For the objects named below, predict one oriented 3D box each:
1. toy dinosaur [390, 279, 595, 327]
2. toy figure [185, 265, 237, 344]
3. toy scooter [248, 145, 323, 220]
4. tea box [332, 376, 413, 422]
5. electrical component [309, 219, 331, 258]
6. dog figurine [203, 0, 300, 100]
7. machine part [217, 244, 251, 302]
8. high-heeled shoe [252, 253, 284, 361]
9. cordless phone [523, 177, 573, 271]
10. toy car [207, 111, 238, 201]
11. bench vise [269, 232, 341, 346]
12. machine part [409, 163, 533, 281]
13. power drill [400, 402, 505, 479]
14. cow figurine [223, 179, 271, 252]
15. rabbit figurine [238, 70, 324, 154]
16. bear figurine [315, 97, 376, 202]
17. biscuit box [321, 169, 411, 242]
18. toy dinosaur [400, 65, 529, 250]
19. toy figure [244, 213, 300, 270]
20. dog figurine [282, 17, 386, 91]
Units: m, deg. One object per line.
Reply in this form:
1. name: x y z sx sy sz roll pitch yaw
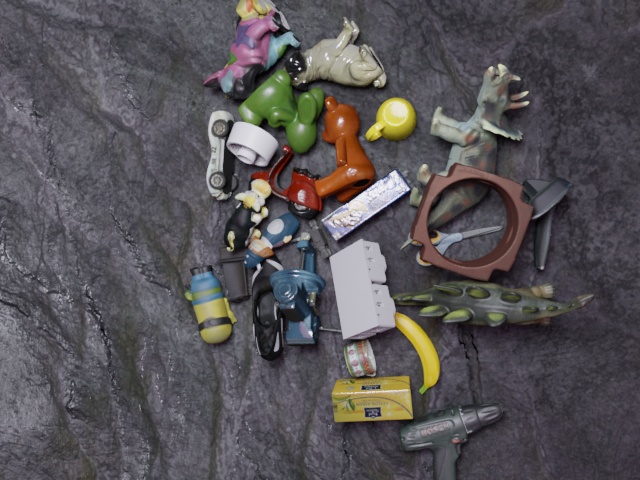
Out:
1. toy dinosaur: 0.300 0.125 1.092 0.472 0.198 0.105 -9 78 41
2. toy figure: -0.257 0.149 1.233 0.082 0.089 0.180 -14 92 18
3. toy scooter: -0.063 -0.134 1.203 0.184 0.075 0.135 25 94 12
4. tea box: 0.116 0.346 1.178 0.170 0.098 0.068 -5 92 7
5. electrical component: -0.002 -0.004 1.201 0.021 0.063 0.094 -25 87 9
6. dog figurine: -0.168 -0.416 1.192 0.219 0.108 0.192 -38 64 21
7. machine part: -0.193 0.075 1.247 0.084 0.039 0.138 -5 89 4
8. high-heeled shoe: -0.121 0.136 1.181 0.086 0.145 0.248 -10 89 8
9. cordless phone: 0.451 -0.029 1.087 0.089 0.146 0.184 5 90 16
10. toy car: -0.222 -0.190 1.223 0.056 0.073 0.201 4 92 17
11. bench vise: -0.034 0.102 1.172 0.129 0.223 0.240 -10 57 25
12. machine part: 0.289 -0.036 1.047 0.202 0.087 0.200 19 98 4
13. power drill: 0.299 0.466 1.162 0.232 0.086 0.207 -11 94 11
14. cow figurine: -0.165 -0.054 1.178 0.068 0.098 0.167 31 126 11
15. rabbit figurine: -0.061 -0.276 1.172 0.159 0.121 0.170 -34 104 30
16. bear figurine: 0.041 -0.198 1.164 0.132 0.120 0.196 -30 73 29
17. biscuit box: 0.103 -0.076 1.183 0.203 0.063 0.059 -35 87 9
18. toy dinosaur: 0.306 -0.153 1.128 0.192 0.131 0.404 15 100 9
19. toy figure: -0.114 0.002 1.203 0.154 0.064 0.057 -43 118 -15
20. dog figurine: 0.029 -0.365 1.179 0.190 0.121 0.172 -34 83 22
